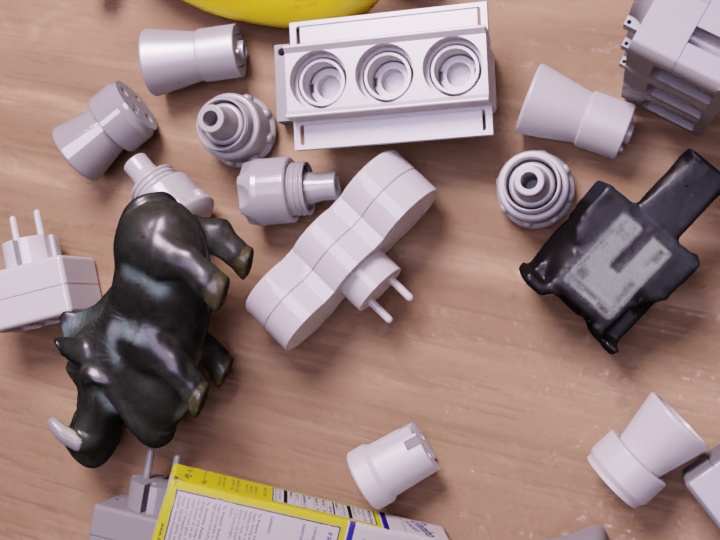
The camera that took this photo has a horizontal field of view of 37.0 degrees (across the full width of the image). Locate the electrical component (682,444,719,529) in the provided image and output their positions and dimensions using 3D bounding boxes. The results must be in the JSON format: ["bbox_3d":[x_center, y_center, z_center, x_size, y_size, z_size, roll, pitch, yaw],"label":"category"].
[{"bbox_3d":[0.240,0.130,0.609,0.076,0.047,0.083,-39,80,10],"label":"electrical component"}]

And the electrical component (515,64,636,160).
[{"bbox_3d":[0.131,-0.092,0.645,0.065,0.044,0.044,21,94,9],"label":"electrical component"}]

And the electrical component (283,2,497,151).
[{"bbox_3d":[0.021,-0.115,0.660,0.121,0.063,0.078,-3,88,14],"label":"electrical component"}]

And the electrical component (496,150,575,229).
[{"bbox_3d":[0.103,-0.050,0.639,0.048,0.062,0.048,0,89,13],"label":"electrical component"}]

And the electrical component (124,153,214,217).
[{"bbox_3d":[-0.130,-0.049,0.706,0.048,0.048,0.062,-43,77,9],"label":"electrical component"}]

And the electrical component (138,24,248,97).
[{"bbox_3d":[-0.107,-0.140,0.705,0.065,0.044,0.044,-6,87,9],"label":"electrical component"}]

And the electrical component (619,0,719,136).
[{"bbox_3d":[0.183,-0.134,0.576,0.062,0.150,0.089,30,96,11],"label":"electrical component"}]

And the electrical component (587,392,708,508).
[{"bbox_3d":[0.167,0.106,0.629,0.055,0.045,0.045,-45,79,9],"label":"electrical component"}]

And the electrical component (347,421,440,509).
[{"bbox_3d":[0.021,0.120,0.668,0.046,0.040,0.040,-31,82,7],"label":"electrical component"}]

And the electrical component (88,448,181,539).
[{"bbox_3d":[-0.134,0.156,0.701,0.066,0.047,0.076,10,91,14],"label":"electrical component"}]

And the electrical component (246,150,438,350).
[{"bbox_3d":[0.000,0.000,0.669,0.074,0.052,0.138,45,99,11],"label":"electrical component"}]

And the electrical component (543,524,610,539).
[{"bbox_3d":[0.129,0.237,0.627,0.089,0.062,0.150,-24,83,12],"label":"electrical component"}]

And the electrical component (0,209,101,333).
[{"bbox_3d":[-0.219,-0.002,0.726,0.066,0.047,0.076,-14,85,13],"label":"electrical component"}]

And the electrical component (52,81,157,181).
[{"bbox_3d":[-0.170,-0.093,0.717,0.055,0.045,0.045,-37,81,10],"label":"electrical component"}]

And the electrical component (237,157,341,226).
[{"bbox_3d":[-0.044,-0.051,0.686,0.062,0.043,0.043,-4,88,13],"label":"electrical component"}]

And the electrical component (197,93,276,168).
[{"bbox_3d":[-0.084,-0.092,0.686,0.048,0.062,0.048,0,89,14],"label":"electrical component"}]
